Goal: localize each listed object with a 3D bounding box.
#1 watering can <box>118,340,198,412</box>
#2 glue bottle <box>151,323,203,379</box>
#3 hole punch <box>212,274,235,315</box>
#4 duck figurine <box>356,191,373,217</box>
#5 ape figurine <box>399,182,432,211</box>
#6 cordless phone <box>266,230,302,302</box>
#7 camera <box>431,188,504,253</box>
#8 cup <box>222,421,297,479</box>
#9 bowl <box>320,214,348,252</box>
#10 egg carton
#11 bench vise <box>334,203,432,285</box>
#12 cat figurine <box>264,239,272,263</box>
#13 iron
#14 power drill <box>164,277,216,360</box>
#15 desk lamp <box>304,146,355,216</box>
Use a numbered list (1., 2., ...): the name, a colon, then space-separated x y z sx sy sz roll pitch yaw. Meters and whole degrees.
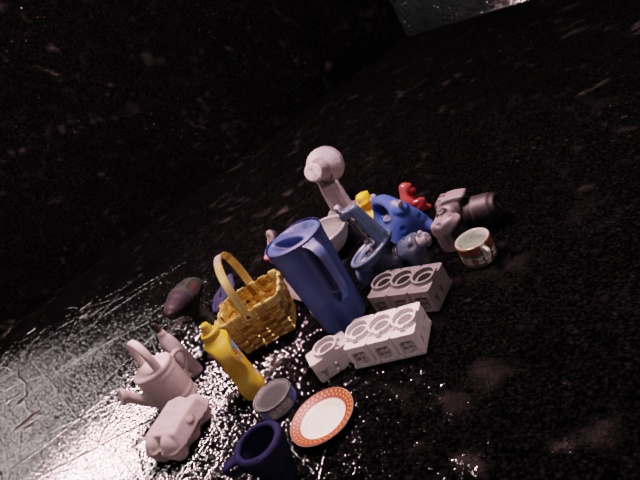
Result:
1. watering can: -0.383 0.312 1.322 0.100 0.194 0.173 -16 27 35
2. glue bottle: -0.363 0.268 1.414 0.077 0.173 0.037 -5 35 49
3. hole punch: -0.262 0.163 1.611 0.101 0.091 0.108 -33 22 -1
4. duck figurine: 0.140 -0.102 1.634 0.104 0.086 0.077 -33 22 0
5. ape figurine: 0.240 -0.112 1.514 0.076 0.092 0.077 -29 23 9
6. cordless phone: -0.073 0.060 1.447 0.094 0.185 0.147 -41 24 -19
7. camera: 0.328 -0.060 1.277 0.136 0.101 0.143 -15 28 36
8. cup: -0.092 0.371 0.946 0.118 0.095 0.091 -35 22 -6
9. bowl: 0.015 0.006 1.592 0.167 0.075 0.167 -27 23 13
10. egg carton: -0.296 0.394 1.203 0.107 0.069 0.150 -18 26 32
11. bench vise: 0.137 -0.008 1.263 0.207 0.220 0.121 -24 24 21
12. cat figurine: -0.102 0.032 1.633 0.128 0.118 0.067 -39 23 -15
13. iron: 0.177 -0.059 1.422 0.119 0.142 0.257 -37 22 -10
14. power drill: -0.307 0.195 1.447 0.075 0.209 0.229 -30 22 6
15. desk lamp: 0.029 -0.167 1.748 0.117 0.214 0.203 -24 24 20
